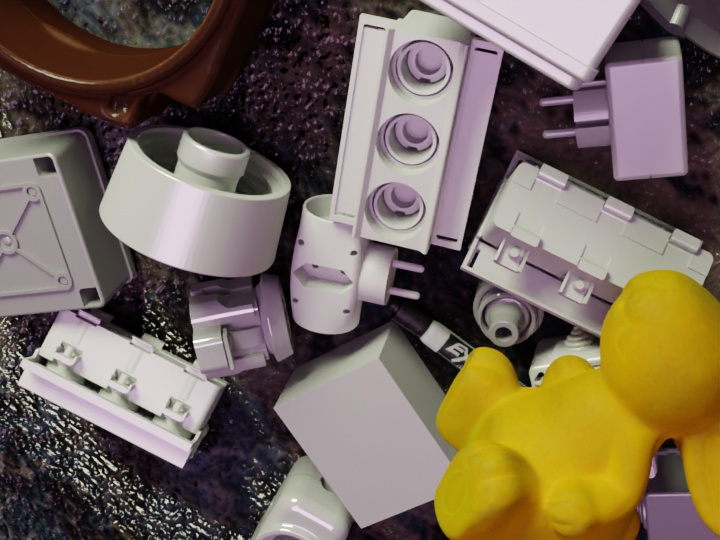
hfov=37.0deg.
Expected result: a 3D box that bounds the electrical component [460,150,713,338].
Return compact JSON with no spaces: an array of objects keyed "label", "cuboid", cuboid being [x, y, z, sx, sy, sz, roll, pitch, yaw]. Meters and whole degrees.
[{"label":"electrical component","cuboid":[0.130,-0.011,0.611,0.121,0.063,0.078,26,78,0]}]

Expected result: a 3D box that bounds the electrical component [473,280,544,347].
[{"label":"electrical component","cuboid":[0.089,0.024,0.646,0.043,0.062,0.043,5,116,11]}]

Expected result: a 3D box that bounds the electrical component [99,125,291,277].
[{"label":"electrical component","cuboid":[-0.093,-0.049,0.634,0.108,0.108,0.060,23,112,3]}]

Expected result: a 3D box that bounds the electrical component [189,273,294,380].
[{"label":"electrical component","cuboid":[-0.075,0.034,0.689,0.057,0.078,0.058,-11,113,-2]}]

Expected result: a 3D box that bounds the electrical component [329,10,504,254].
[{"label":"electrical component","cuboid":[0.032,-0.080,0.610,0.079,0.063,0.121,14,117,7]}]

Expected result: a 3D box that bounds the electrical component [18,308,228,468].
[{"label":"electrical component","cuboid":[-0.157,0.075,0.727,0.121,0.079,0.063,27,89,0]}]

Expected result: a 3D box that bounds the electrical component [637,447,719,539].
[{"label":"electrical component","cuboid":[0.226,0.162,0.686,0.100,0.048,0.099,-4,114,16]}]

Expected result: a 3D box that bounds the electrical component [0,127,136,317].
[{"label":"electrical component","cuboid":[-0.216,-0.029,0.700,0.109,0.056,0.108,-6,114,17]}]

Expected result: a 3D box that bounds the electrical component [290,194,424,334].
[{"label":"electrical component","cuboid":[0.000,0.000,0.667,0.079,0.043,0.077,12,117,9]}]

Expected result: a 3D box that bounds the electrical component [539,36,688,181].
[{"label":"electrical component","cuboid":[0.138,-0.087,0.589,0.077,0.047,0.065,-4,114,16]}]

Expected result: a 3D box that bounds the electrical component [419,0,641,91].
[{"label":"electrical component","cuboid":[0.081,-0.150,0.539,0.109,0.108,0.056,30,116,-2]}]

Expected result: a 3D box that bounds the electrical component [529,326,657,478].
[{"label":"electrical component","cuboid":[0.144,0.076,0.662,0.062,0.061,0.096,-11,104,18]}]

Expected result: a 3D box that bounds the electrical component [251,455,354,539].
[{"label":"electrical component","cuboid":[-0.043,0.187,0.759,0.054,0.059,0.095,29,118,-1]}]
